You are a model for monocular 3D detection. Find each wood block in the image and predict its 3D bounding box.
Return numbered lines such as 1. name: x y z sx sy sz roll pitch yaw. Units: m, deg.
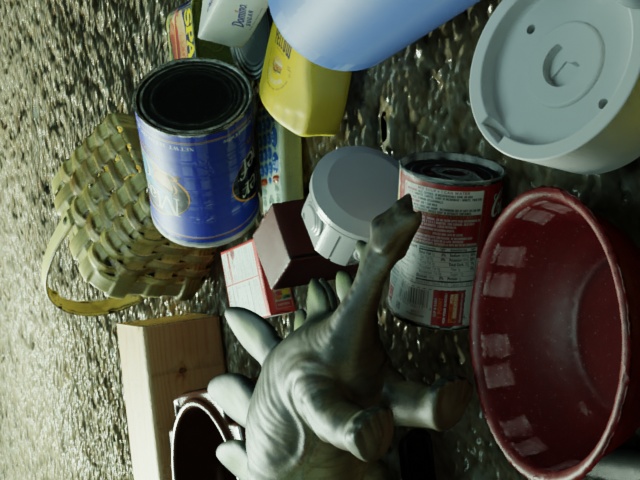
1. wood block: -0.152 0.187 1.148 0.090 0.090 0.206 -3 93 62

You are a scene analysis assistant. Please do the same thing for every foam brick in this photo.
1. foam brick: -0.006 0.001 0.845 0.053 0.078 0.051 -54 51 53

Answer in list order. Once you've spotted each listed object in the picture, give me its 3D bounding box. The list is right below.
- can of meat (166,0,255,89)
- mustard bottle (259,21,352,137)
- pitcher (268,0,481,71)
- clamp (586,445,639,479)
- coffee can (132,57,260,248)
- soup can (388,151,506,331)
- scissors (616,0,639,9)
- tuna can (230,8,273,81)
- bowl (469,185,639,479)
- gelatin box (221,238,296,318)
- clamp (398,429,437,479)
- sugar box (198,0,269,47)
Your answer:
1. can of meat: -0.106 -0.181 1.014 0.084 0.057 0.102 2 98 64
2. mustard bottle: 0.000 -0.181 0.812 0.096 0.058 0.192 -122 37 -47
3. pitcher: 0.056 -0.193 0.635 0.243 0.149 0.145 157 97 -70
4. clamp: 0.203 0.126 0.527 0.165 0.036 0.210 59 148 37
5. coffee can: -0.108 -0.077 0.954 0.140 0.102 0.103 90 156 -48
6. soup can: 0.081 0.000 0.693 0.069 0.068 0.102 34 126 55
7. scissors: 0.180 -0.206 0.504 0.096 0.016 0.202 9 83 28
8. tuna can: -0.047 -0.182 0.926 0.086 0.033 0.086 23 116 58
9. bowl: 0.143 0.052 0.586 0.162 0.055 0.162 -179 90 -70
10. gelatin box: -0.059 0.038 1.004 0.089 0.030 0.073 -21 79 61
11. clamp: 0.078 0.221 0.779 0.120 0.039 0.172 62 145 36
12. sugar box: -0.059 -0.253 0.866 0.093 0.048 0.176 135 141 -57
